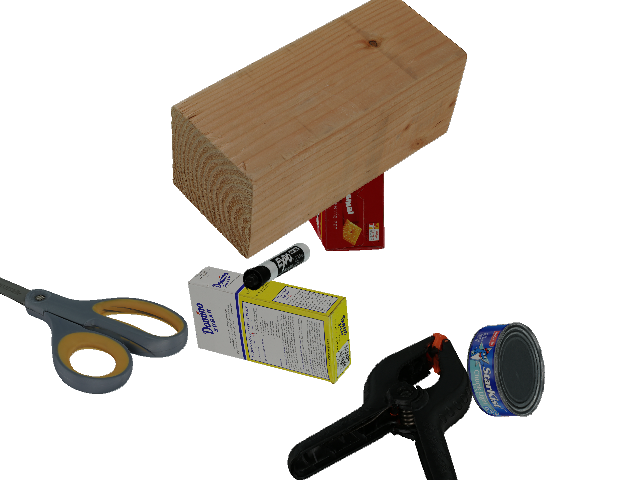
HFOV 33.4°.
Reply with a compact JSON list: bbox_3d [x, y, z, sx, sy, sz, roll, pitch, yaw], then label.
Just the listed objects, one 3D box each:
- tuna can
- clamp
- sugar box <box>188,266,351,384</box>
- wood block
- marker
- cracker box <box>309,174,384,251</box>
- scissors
[{"bbox_3d":[0.170,0.119,0.982,0.034,0.086,0.085,-9,-6,40],"label":"tuna can"},{"bbox_3d":[0.068,0.128,0.758,0.120,0.039,0.171,19,41,26],"label":"clamp"},{"bbox_3d":[-0.056,0.090,1.161,0.176,0.093,0.048,14,35,27],"label":"sugar box"},{"bbox_3d":[0.000,-0.089,0.788,0.205,0.091,0.090,-33,-27,-27],"label":"wood block"},{"bbox_3d":[-0.039,0.023,0.949,0.020,0.020,0.121,0,11,21],"label":"marker"},{"bbox_3d":[0.014,-0.098,1.154,0.072,0.164,0.214,-4,19,-9],"label":"cracker box"},{"bbox_3d":[-0.188,0.054,0.705,0.202,0.016,0.096,10,34,13],"label":"scissors"}]
